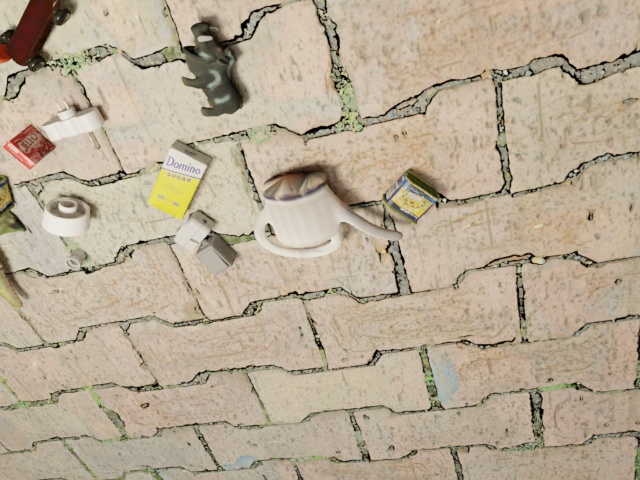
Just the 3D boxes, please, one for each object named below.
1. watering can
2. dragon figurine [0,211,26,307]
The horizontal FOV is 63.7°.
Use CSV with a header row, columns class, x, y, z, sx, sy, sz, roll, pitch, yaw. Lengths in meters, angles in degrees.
class,x,y,z,sx,sy,sz,roll,pitch,yaw
watering can,0.004,-0.060,1.185,0.347,0.106,0.220,-8,123,14
dragon figurine,-0.895,0.009,1.366,0.241,0.125,0.404,-32,125,17
